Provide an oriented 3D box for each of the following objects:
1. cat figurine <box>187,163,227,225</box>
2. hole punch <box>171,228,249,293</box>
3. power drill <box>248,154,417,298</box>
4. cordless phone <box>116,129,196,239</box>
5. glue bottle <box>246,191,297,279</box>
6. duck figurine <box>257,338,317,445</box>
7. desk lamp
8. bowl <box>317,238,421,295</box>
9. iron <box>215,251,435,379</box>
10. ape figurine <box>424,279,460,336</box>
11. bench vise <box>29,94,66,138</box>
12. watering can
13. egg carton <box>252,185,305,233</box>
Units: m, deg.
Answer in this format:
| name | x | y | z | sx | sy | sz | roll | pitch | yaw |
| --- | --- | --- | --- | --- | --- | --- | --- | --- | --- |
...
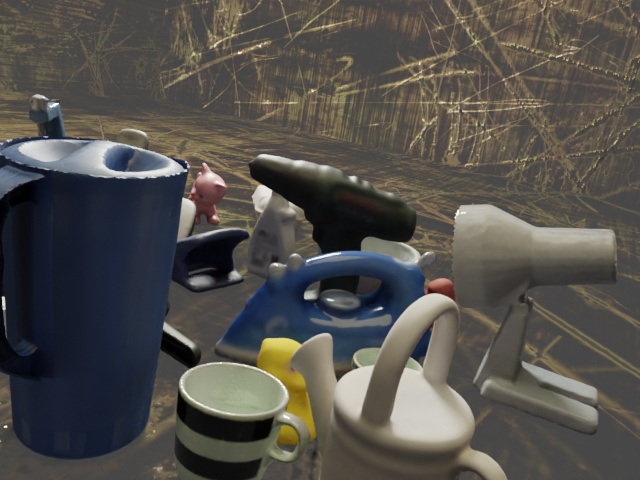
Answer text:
| name | x | y | z | sx | sy | sz | roll | pitch | yaw |
| --- | --- | --- | --- | --- | --- | --- | --- | --- | --- |
| cat figurine | -0.223 | -0.094 | 1.117 | 0.067 | 0.118 | 0.127 | 2 | 18 | -25 |
| hole punch | -0.171 | 0.017 | 0.826 | 0.100 | 0.091 | 0.109 | 22 | 20 | 35 |
| power drill | 0.007 | 0.003 | 0.769 | 0.230 | 0.208 | 0.075 | 8 | 17 | -8 |
| cordless phone | -0.269 | -0.076 | 0.912 | 0.147 | 0.185 | 0.094 | 9 | 16 | -2 |
| glue bottle | -0.068 | -0.025 | 0.880 | 0.077 | 0.173 | 0.037 | 19 | 19 | 30 |
| duck figurine | -0.043 | 0.130 | 0.530 | 0.104 | 0.086 | 0.078 | 15 | 17 | 17 |
| desk lamp | 0.237 | 0.075 | 0.652 | 0.202 | 0.213 | 0.118 | 17 | 18 | 21 |
| bowl | 0.072 | 0.043 | 0.909 | 0.167 | 0.075 | 0.167 | 9 | 16 | -2 |
| iron | 0.016 | 0.073 | 0.660 | 0.259 | 0.141 | 0.118 | 4 | 17 | -19 |
| ape figurine | 0.153 | 0.094 | 0.757 | 0.076 | 0.092 | 0.077 | 8 | 17 | -6 |
| bench vise | -0.437 | -0.125 | 0.915 | 0.122 | 0.220 | 0.207 | 3 | 18 | -21 |
| watering can | 0.049 | 0.127 | 0.405 | 0.172 | 0.194 | 0.101 | 15 | 17 | 16 |
| egg carton | -0.086 | -0.066 | 1.190 | 0.107 | 0.069 | 0.150 | 6 | 17 | -13 |
